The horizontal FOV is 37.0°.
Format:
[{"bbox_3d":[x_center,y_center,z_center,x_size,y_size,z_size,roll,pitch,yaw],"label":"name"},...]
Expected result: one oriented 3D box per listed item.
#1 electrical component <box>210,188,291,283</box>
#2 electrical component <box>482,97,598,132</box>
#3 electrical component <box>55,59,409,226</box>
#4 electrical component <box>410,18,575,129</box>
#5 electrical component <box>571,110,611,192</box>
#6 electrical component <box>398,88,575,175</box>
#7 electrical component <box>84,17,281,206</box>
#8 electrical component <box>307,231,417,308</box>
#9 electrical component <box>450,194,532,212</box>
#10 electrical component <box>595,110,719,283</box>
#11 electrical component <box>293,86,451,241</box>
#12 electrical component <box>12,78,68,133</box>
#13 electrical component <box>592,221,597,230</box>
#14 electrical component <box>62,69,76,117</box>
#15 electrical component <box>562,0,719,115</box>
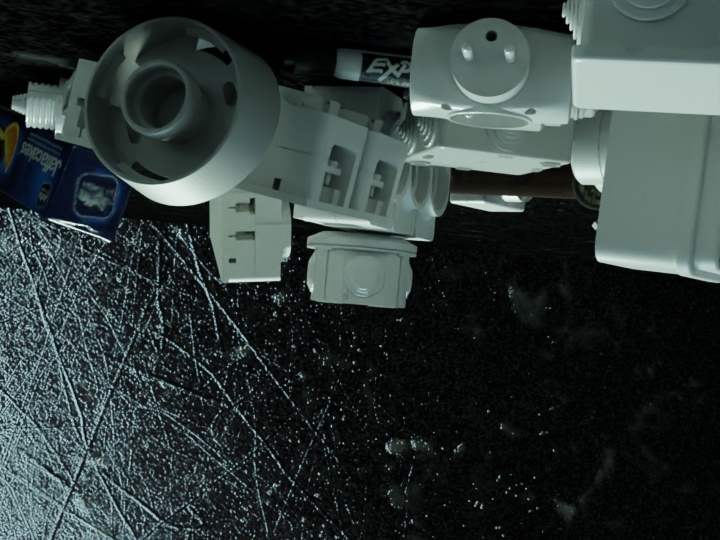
[{"bbox_3d":[-0.107,-0.054,1.024,0.062,0.089,0.150,-2,-161,-12],"label":"electrical component"},{"bbox_3d":[0.097,-0.094,0.570,0.078,0.040,0.040,4,179,7],"label":"electrical component"},{"bbox_3d":[-0.076,-0.083,0.660,0.186,0.060,0.105,16,-176,27],"label":"electrical component"},{"bbox_3d":[0.063,-0.096,0.512,0.077,0.044,0.079,5,178,9],"label":"electrical component"},{"bbox_3d":[0.195,-0.076,0.708,0.074,0.052,0.138,4,178,29],"label":"electrical component"},{"bbox_3d":[0.078,-0.089,0.665,0.100,0.048,0.100,5,179,-13],"label":"electrical component"},{"bbox_3d":[-0.095,-0.084,0.574,0.099,0.099,0.064,5,173,18],"label":"electrical component"},{"bbox_3d":[0.000,0.000,0.784,0.080,0.051,0.080,5,179,0],"label":"electrical component"},{"bbox_3d":[0.131,-0.078,0.953,0.077,0.047,0.066,3,178,41],"label":"electrical component"},{"bbox_3d":[0.160,-0.053,0.525,0.057,0.113,0.078,8,180,31],"label":"electrical component"},{"bbox_3d":[0.014,-0.072,0.763,0.062,0.089,0.150,4,179,20],"label":"electrical component"},{"bbox_3d":[-0.205,-0.114,0.764,0.081,0.043,0.043,5,179,-15],"label":"electrical component"},{"bbox_3d":[0.250,-0.053,0.956,0.081,0.063,0.042,-37,172,6],"label":"electrical component"},{"bbox_3d":[-0.166,-0.111,0.729,0.062,0.043,0.043,5,179,-38],"label":"electrical component"},{"bbox_3d":[0.126,-0.091,0.403,0.100,0.048,0.100,5,178,12],"label":"electrical component"}]
